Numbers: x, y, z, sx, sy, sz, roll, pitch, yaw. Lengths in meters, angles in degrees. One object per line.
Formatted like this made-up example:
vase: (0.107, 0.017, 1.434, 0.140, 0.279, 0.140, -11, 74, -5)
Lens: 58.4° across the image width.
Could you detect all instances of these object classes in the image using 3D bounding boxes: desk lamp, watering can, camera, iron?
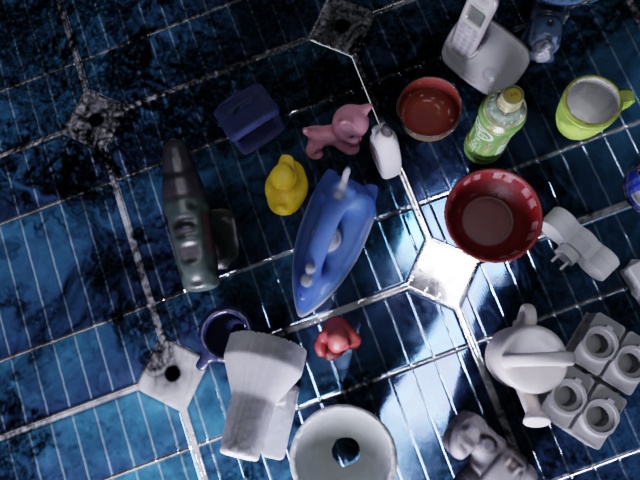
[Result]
desk lamp: (-0.089, 0.242, 0.870, 0.118, 0.213, 0.203, 10, 81, 7)
watering can: (0.319, 0.186, 0.857, 0.101, 0.194, 0.173, -22, 79, 1)
camera: (0.242, 0.360, 0.881, 0.143, 0.101, 0.137, 41, 86, 10)
iron: (0.009, 0.003, 0.940, 0.118, 0.141, 0.258, 20, 82, 8)

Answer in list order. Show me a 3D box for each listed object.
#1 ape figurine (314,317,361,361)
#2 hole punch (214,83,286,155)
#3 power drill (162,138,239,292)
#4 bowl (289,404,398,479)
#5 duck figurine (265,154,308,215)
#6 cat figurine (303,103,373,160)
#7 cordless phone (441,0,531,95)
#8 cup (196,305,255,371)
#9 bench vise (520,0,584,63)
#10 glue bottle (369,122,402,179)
ape figurine: (0.029, 0.163, 0.936, 0.077, 0.092, 0.076, 4, 81, 6)
hole punch: (-0.130, -0.221, 1.016, 0.108, 0.091, 0.101, -34, 79, -1)
power drill: (-0.195, -0.027, 0.928, 0.075, 0.208, 0.229, -12, 79, 3)
bowl: (0.038, 0.344, 0.913, 0.167, 0.075, 0.167, -1, 80, 5)
duck figurine: (-0.062, -0.098, 0.991, 0.077, 0.086, 0.104, 9, 81, 7)
cat figurine: (0.031, -0.192, 0.984, 0.127, 0.118, 0.067, -9, 80, 3)
cordless phone: (0.285, -0.333, 0.953, 0.147, 0.185, 0.094, 38, 85, 10)
cup: (-0.154, 0.167, 0.949, 0.091, 0.095, 0.118, 37, 85, 10)
bench vise: (0.401, -0.406, 0.938, 0.121, 0.220, 0.207, -5, 80, 4)
glue bottle: (0.107, -0.158, 0.943, 0.037, 0.173, 0.078, -25, 79, 0)
